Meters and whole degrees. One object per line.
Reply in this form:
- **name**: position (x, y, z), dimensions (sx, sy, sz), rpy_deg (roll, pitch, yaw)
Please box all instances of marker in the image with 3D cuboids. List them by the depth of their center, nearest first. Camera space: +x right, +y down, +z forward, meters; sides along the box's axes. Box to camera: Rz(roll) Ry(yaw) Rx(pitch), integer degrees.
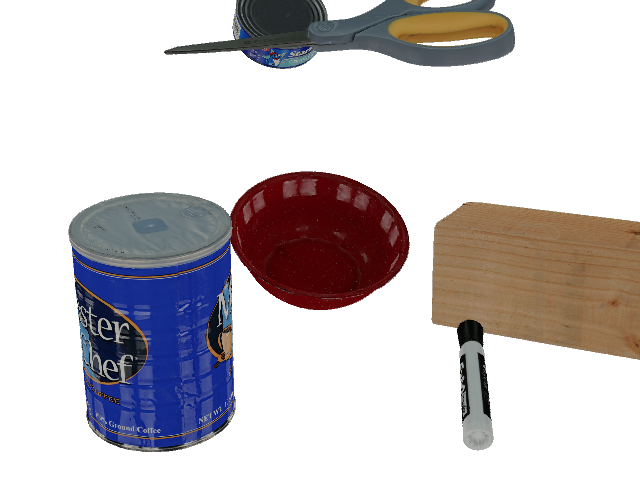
- **marker**: position (0.103, 0.092, 0.715), dimensions (0.020, 0.020, 0.121), rpy_deg (0, 32, 5)

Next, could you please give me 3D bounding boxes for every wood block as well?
- **wood block**: position (0.204, 0.030, 0.881), dimensions (0.206, 0.090, 0.090), rpy_deg (8, 19, 26)

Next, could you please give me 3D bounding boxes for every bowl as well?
- **bowl**: position (-0.004, 0.010, 0.961), dimensions (0.162, 0.055, 0.162), rpy_deg (5, 44, -5)

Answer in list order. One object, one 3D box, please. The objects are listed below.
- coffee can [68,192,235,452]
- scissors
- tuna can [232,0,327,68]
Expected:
- **coffee can**: position (-0.108, 0.052, 0.704), dimensions (0.103, 0.140, 0.103), rpy_deg (1, 25, 0)
- **scissors**: position (0.016, -0.131, 0.630), dimensions (0.202, 0.016, 0.096), rpy_deg (6, 42, 19)
- **tuna can**: position (-0.038, -0.201, 0.992), dimensions (0.086, 0.086, 0.034), rpy_deg (0, -31, -13)
